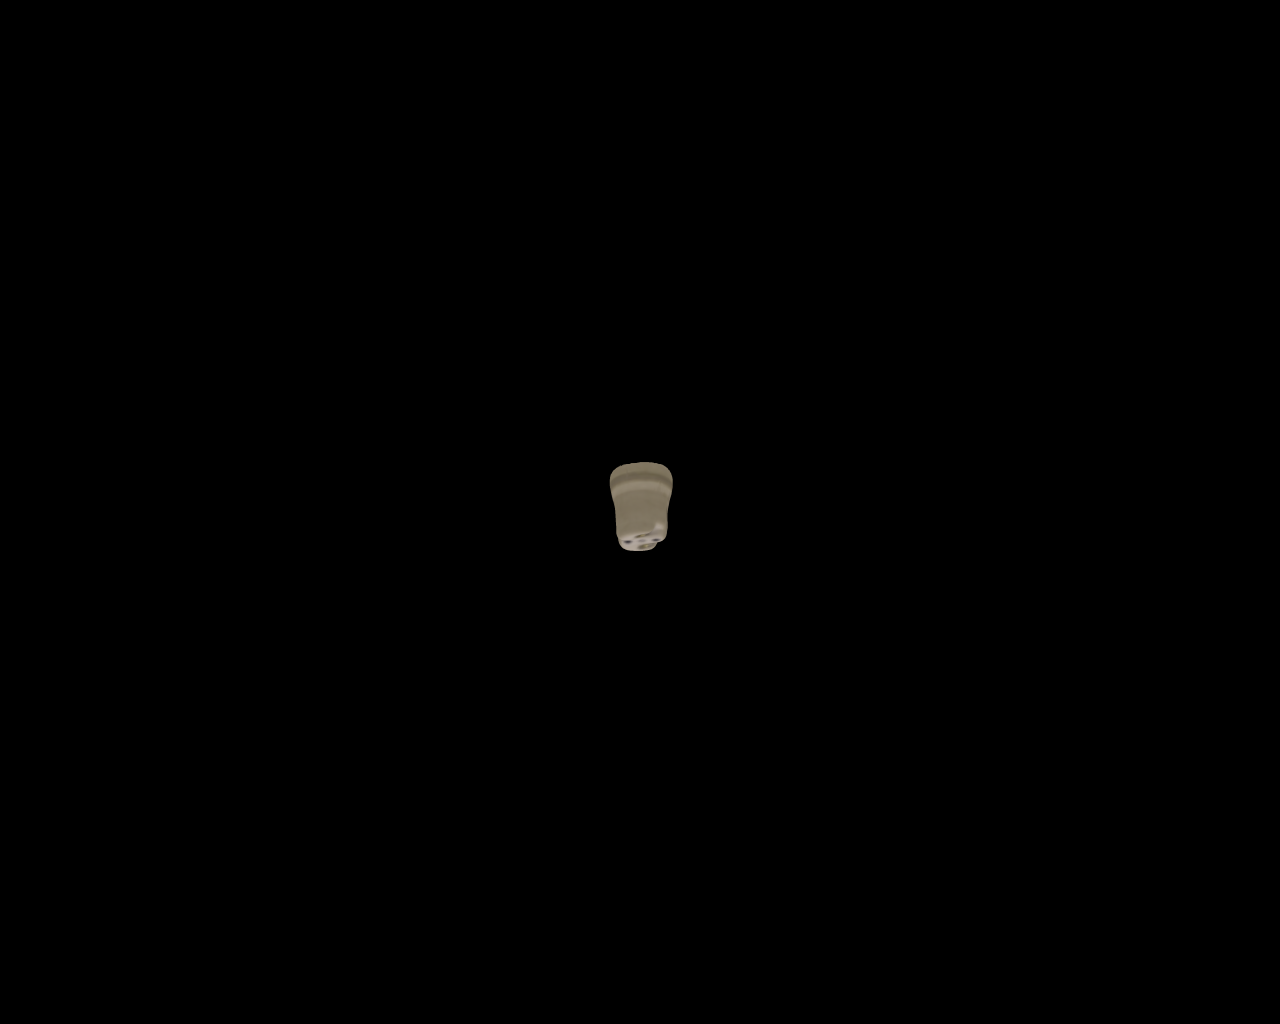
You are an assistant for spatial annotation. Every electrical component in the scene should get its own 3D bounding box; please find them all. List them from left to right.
[{"bbox_3d":[0.001,-0.003,0.650,0.040,0.046,0.040,0,-23,0],"label":"electrical component"}]
